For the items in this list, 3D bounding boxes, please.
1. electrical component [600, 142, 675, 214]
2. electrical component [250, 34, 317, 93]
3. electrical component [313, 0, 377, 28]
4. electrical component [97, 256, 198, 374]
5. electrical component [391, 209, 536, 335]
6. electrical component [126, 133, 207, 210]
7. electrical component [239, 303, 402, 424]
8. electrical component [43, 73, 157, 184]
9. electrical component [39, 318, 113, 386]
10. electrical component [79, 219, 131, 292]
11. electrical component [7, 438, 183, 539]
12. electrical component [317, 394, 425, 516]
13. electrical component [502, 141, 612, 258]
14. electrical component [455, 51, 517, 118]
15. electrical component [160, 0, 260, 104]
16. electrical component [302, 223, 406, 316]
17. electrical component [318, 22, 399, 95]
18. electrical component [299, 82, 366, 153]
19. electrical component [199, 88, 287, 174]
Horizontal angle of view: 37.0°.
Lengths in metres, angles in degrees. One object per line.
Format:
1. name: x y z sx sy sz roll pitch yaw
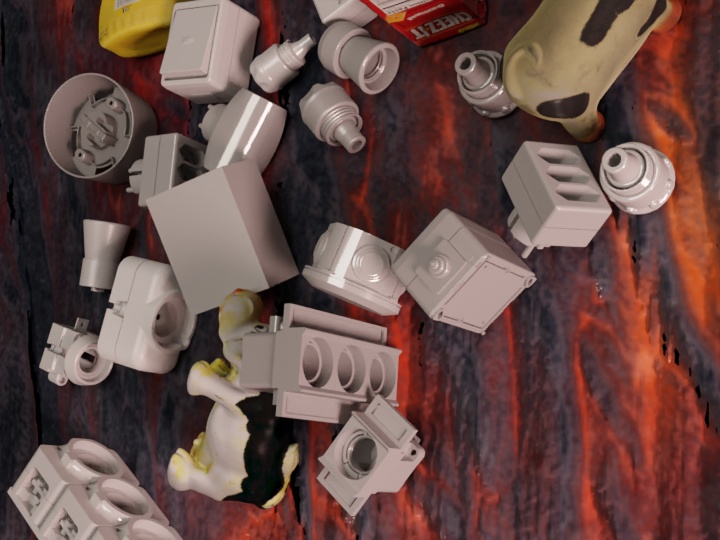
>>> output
1. electrical component: 0.183 -0.067 0.731 0.048 0.062 0.048 -8 75 32
2. electrical component: -0.064 -0.183 0.936 0.061 0.035 0.035 -34 63 20
3. electrical component: -0.027 -0.251 0.903 0.047 0.076 0.083 -32 64 24
4. electrical component: -0.185 0.041 0.952 0.059 0.054 0.095 12 86 34
5. electrical component: 0.069 -0.002 0.770 0.061 0.096 0.061 -48 58 15
6. electrical component: -0.184 -0.084 0.984 0.077 0.047 0.065 -2 78 32
7. electrical component: -0.029 0.074 0.802 0.063 0.121 0.078 -4 77 35
8. electrical component: -0.245 -0.132 1.025 0.099 0.064 0.099 -8 75 32
9. electrical component: -0.262 0.079 1.000 0.055 0.048 0.066 15 88 42
10. electrical component: -0.242 -0.012 1.010 0.044 0.044 0.065 7 88 34
11. electrical component: -0.215 0.215 0.910 0.150 0.089 0.061 42 103 32
12. electrical component: 0.011 0.137 0.796 0.042 0.064 0.081 42 103 31
13. electrical component: 0.130 -0.041 0.767 0.076 0.047 0.065 119 144 -43
14. electrical component: 0.093 -0.144 0.808 0.048 0.062 0.048 -8 75 32
15. electrical component: -0.137 -0.205 0.972 0.062 0.061 0.096 3 81 34
16. electrical component: 0.000 0.000 0.826 0.080 0.080 0.051 20 85 35
17. electrical component: -0.002 -0.176 0.888 0.055 0.045 0.045 36 100 34
18. electrical component: -0.019 -0.122 0.888 0.043 0.043 0.062 -47 60 16
19. electrical component: -0.113 -0.122 0.949 0.079 0.043 0.077 31 97 34
